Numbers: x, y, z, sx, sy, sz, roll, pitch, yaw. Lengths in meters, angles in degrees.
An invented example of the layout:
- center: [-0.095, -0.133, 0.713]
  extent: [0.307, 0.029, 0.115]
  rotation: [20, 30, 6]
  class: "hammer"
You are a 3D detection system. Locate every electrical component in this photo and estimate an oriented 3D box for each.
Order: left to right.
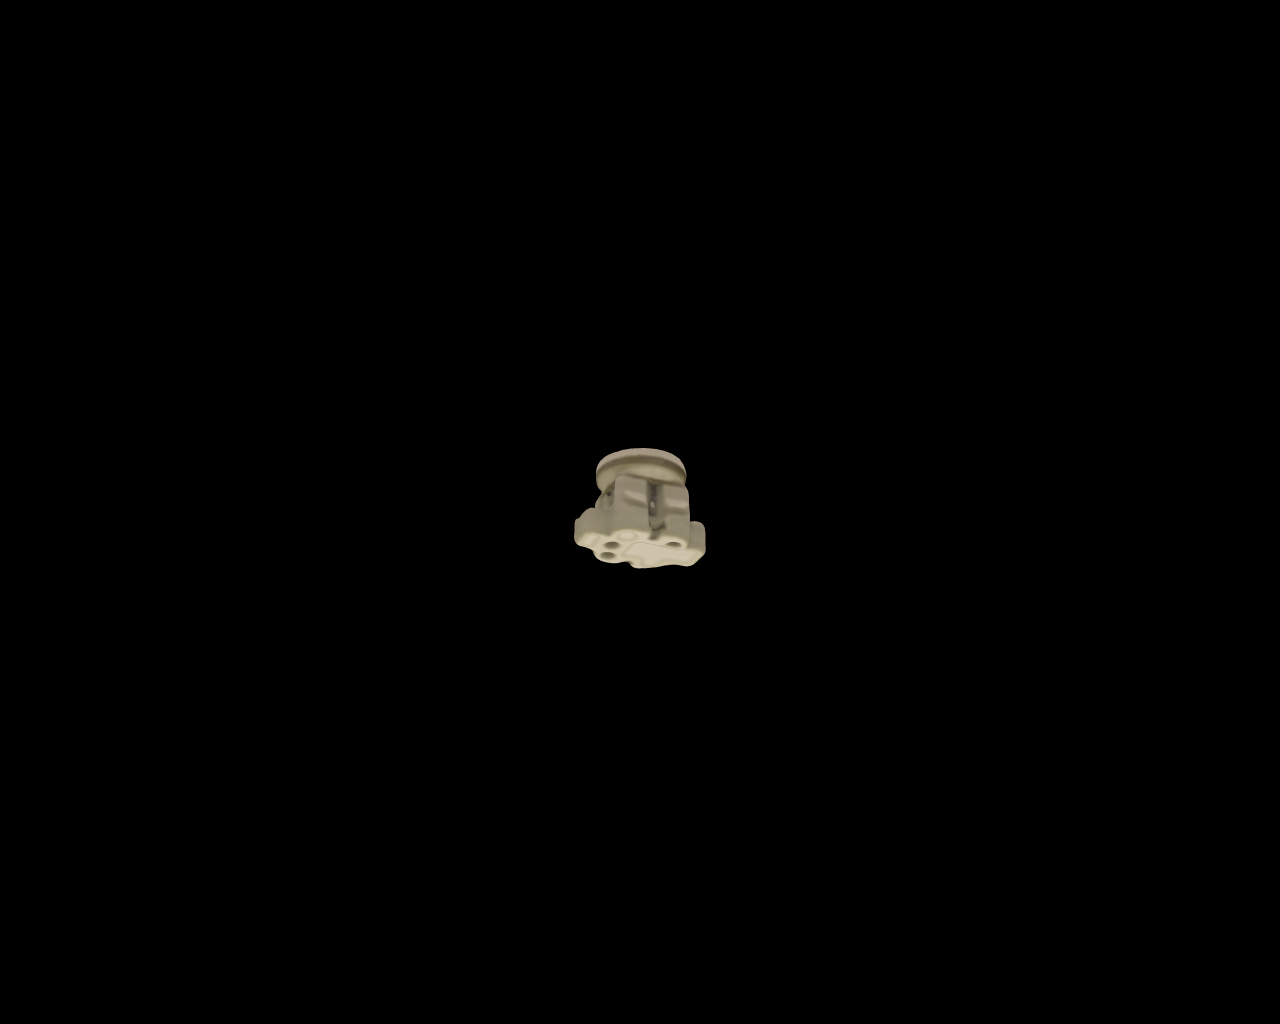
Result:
- center: [0.001, -0.003, 0.650]
  extent: [0.078, 0.057, 0.058]
  rotation: [10, -28, -20]
  class: "electrical component"
